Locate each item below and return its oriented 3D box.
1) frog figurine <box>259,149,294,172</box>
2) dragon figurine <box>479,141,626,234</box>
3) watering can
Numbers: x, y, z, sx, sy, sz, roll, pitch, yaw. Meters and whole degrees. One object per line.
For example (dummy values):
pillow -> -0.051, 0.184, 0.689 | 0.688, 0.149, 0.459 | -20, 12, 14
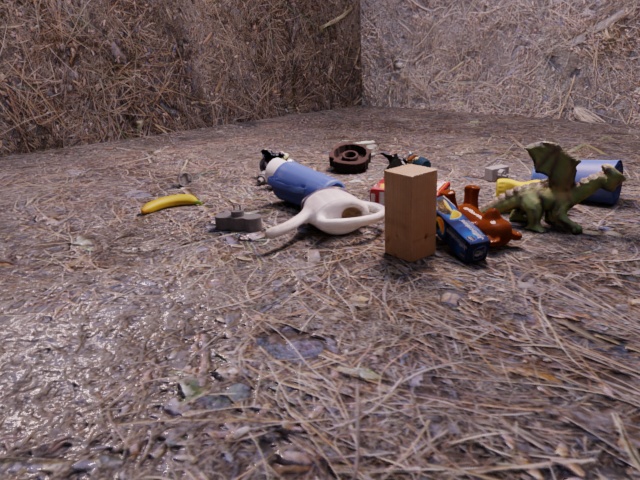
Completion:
frog figurine -> -0.163, -0.287, 2.045 | 0.137, 0.124, 0.157 | -7, -17, 11
dragon figurine -> 0.569, -0.144, 1.345 | 0.410, 0.238, 0.124 | 5, 25, 15
watering can -> 0.004, -0.070, 1.391 | 0.348, 0.102, 0.227 | -8, 20, -16
